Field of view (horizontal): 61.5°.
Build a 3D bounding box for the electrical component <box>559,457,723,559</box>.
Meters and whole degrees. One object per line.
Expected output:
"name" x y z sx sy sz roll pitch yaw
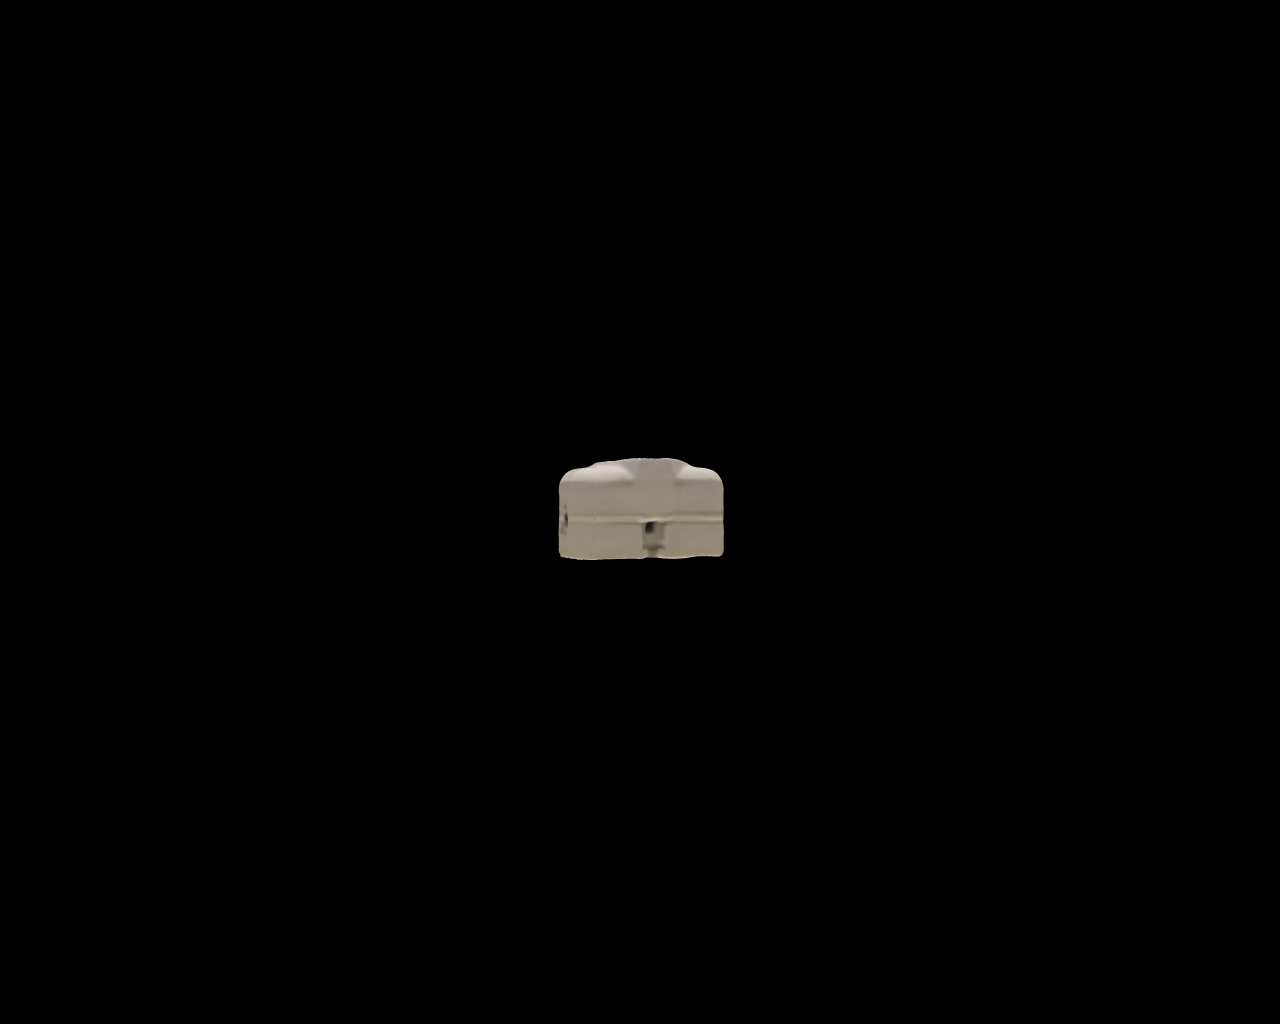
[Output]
"electrical component" 0.001 -0.003 0.650 0.095 0.059 0.053 0 0 -17
